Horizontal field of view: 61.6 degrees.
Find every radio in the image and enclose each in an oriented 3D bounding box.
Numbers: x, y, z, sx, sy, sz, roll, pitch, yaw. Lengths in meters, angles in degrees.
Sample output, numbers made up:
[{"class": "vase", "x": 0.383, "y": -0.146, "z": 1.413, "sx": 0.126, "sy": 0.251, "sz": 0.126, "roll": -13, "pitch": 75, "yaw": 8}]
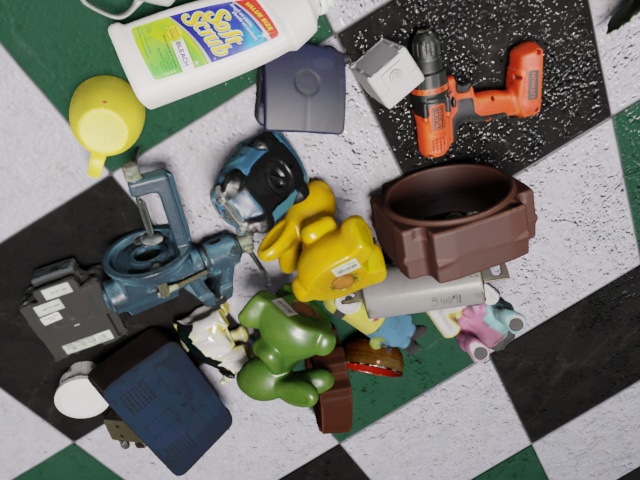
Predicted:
[{"class": "radio", "x": -0.245, "y": 0.256, "z": 0.859, "sx": 0.131, "sy": 0.073, "sz": 0.229, "roll": -41, "pitch": 127, "yaw": -23}]

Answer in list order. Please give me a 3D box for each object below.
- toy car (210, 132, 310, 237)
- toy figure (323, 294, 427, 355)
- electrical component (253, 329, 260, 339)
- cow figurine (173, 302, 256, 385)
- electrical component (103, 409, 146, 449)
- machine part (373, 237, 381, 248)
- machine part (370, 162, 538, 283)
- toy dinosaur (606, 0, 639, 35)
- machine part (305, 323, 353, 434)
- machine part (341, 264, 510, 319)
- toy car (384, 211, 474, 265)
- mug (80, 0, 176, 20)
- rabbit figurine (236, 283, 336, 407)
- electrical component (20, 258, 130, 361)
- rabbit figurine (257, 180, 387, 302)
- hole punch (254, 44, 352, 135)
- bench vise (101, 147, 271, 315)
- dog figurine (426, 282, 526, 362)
[{"class": "toy car", "x": -0.093, "y": -0.067, "z": 0.725, "sx": 0.103, "sy": 0.162, "sz": 0.109, "roll": -16, "pitch": 119, "yaw": 42}, {"class": "toy figure", "x": 0.085, "y": 0.122, "z": 0.880, "sx": 0.180, "sy": 0.082, "sz": 0.089, "roll": 35, "pitch": 138, "yaw": -15}, {"class": "electrical component", "x": -0.081, "y": 0.161, "z": 0.878, "sx": 0.048, "sy": 0.075, "sz": 0.119, "roll": -15, "pitch": 125, "yaw": -9}, {"class": "cow figurine", "x": -0.161, "y": 0.178, "z": 0.867, "sx": 0.098, "sy": 0.068, "sz": 0.167, "roll": -25, "pitch": 119, "yaw": 4}, {"class": "electrical component", "x": -0.316, "y": 0.310, "z": 0.911, "sx": 0.078, "sy": 0.045, "sz": 0.102, "roll": -4, "pitch": 120, "yaw": 18}, {"class": "machine part", "x": 0.029, "y": 0.025, "z": 0.838, "sx": 0.139, "sy": 0.084, "sz": 0.039, "roll": -12, "pitch": 160, "yaw": -17}, {"class": "machine part", "x": 0.187, "y": -0.036, "z": 0.775, "sx": 0.201, "sy": 0.201, "sz": 0.087, "roll": -19, "pitch": 119, "yaw": -5}, {"class": "toy dinosaur", "x": 0.350, "y": -0.378, "z": 0.692, "sx": 0.405, "sy": 0.131, "sz": 0.192, "roll": 7, "pitch": 116, "yaw": -13}, {"class": "machine part", "x": 0.009, "y": 0.228, "z": 0.890, "sx": 0.056, "sy": 0.179, "sz": 0.179, "roll": -9, "pitch": 120, "yaw": -9}, {"class": "machine part", "x": 0.149, "y": 0.067, "z": 0.781, "sx": 0.243, "sy": 0.079, "sz": 0.079, "roll": -9, "pitch": 122, "yaw": 12}, {"class": "toy car", "x": 0.189, "y": 0.023, "z": 0.893, "sx": 0.202, "sy": 0.056, "sz": 0.073, "roll": -31, "pitch": 122, "yaw": 2}, {"class": "mug", "x": -0.209, "y": -0.293, "z": 0.587, "sx": 0.107, "sy": 0.081, "sz": 0.109, "roll": 17, "pitch": 108, "yaw": -34}, {"class": "rabbit figurine", "x": -0.051, "y": 0.171, "z": 0.789, "sx": 0.159, "sy": 0.121, "sz": 0.170, "roll": 35, "pitch": 112, "yaw": 15}, {"class": "electrical component", "x": -0.352, "y": 0.094, "z": 0.771, "sx": 0.115, "sy": 0.058, "sz": 0.134, "roll": -19, "pitch": 121, "yaw": -8}, {"class": "rabbit figurine", "x": -0.002, "y": -0.002, "z": 0.768, "sx": 0.162, "sy": 0.173, "sz": 0.121, "roll": -29, "pitch": 149, "yaw": 18}, {"class": "hole punch", "x": -0.024, "y": -0.193, "z": 0.694, "sx": 0.142, "sy": 0.092, "sz": 0.115, "roll": 0, "pitch": 114, "yaw": -13}, {"class": "bench vise", "x": -0.199, "y": -0.002, "z": 0.730, "sx": 0.224, "sy": 0.129, "sz": 0.240, "roll": -16, "pitch": 125, "yaw": -11}, {"class": "dog figurine", "x": 0.256, "y": 0.117, "z": 0.912, "sx": 0.191, "sy": 0.219, "sz": 0.108, "roll": 43, "pitch": 98, "yaw": 8}]
